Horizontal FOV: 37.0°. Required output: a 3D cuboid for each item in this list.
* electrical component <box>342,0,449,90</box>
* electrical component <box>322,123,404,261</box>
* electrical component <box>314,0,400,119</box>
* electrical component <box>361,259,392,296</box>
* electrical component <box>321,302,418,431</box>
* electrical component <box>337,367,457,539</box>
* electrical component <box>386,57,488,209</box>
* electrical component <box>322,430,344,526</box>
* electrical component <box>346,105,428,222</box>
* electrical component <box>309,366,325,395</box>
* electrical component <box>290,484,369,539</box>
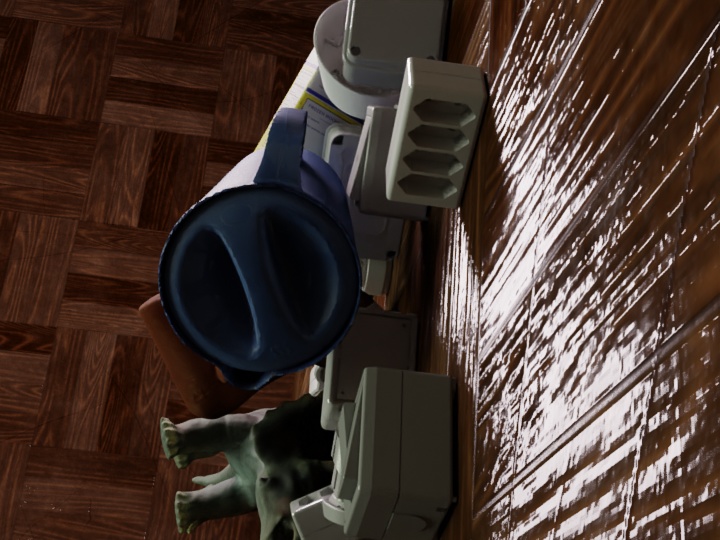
[{"bbox_3d":[0.030,-0.206,0.858,0.057,0.078,0.113,111,166,-82],"label":"electrical component"},{"bbox_3d":[0.002,-0.071,0.975,0.057,0.078,0.113,-108,25,-71],"label":"electrical component"},{"bbox_3d":[0.010,-0.181,0.924,0.064,0.099,0.099,93,-178,-68],"label":"electrical component"},{"bbox_3d":[0.000,0.000,1.018,0.045,0.055,0.045,-173,90,-85],"label":"electrical component"},{"bbox_3d":[0.007,0.071,0.800,0.061,0.062,0.096,106,170,-60],"label":"electrical component"},{"bbox_3d":[0.019,0.100,0.619,0.061,0.061,0.096,104,172,-52],"label":"electrical component"},{"bbox_3d":[0.046,-0.095,0.681,0.075,0.047,0.083,-90,8,-52],"label":"electrical component"},{"bbox_3d":[0.005,0.145,0.740,0.078,0.058,0.057,-170,90,-84],"label":"electrical component"},{"bbox_3d":[0.025,-0.090,0.827,0.061,0.061,0.096,-110,28,-79],"label":"electrical component"},{"bbox_3d":[-0.022,0.086,1.160,0.073,0.052,0.138,-89,8,-48],"label":"electrical component"},{"bbox_3d":[-0.008,0.202,0.812,0.047,0.066,0.076,155,93,-84],"label":"electrical component"}]
